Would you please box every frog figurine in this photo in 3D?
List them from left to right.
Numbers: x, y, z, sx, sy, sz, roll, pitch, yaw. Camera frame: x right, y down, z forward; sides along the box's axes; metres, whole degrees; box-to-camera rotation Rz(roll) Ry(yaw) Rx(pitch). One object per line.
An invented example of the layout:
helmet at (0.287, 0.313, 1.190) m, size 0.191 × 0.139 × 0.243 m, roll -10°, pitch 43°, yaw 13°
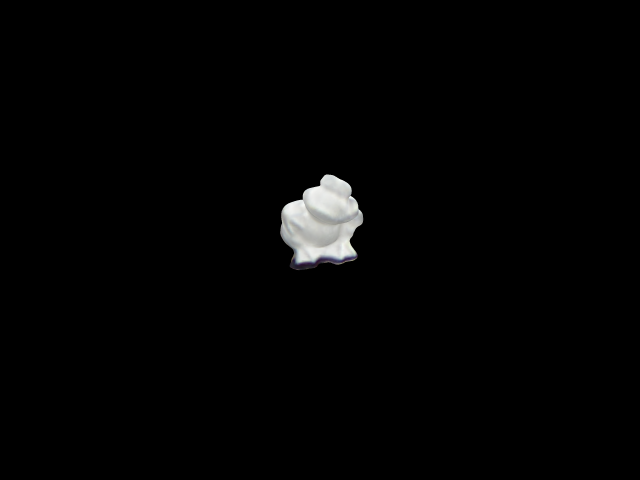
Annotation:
frog figurine at (0.003, -0.043, 0.850) m, size 0.137 × 0.156 × 0.125 m, roll 4°, pitch 31°, yaw 7°
